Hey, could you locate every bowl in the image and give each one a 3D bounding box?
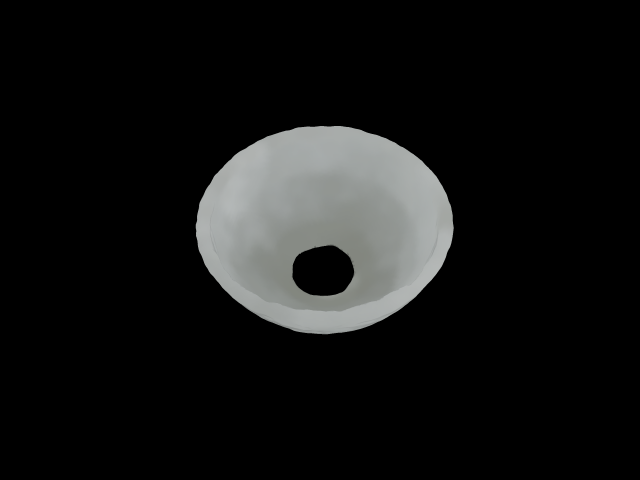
[{"bbox_3d":[0.004,0.001,0.400,0.167,0.075,0.167,0,53,0],"label":"bowl"}]
